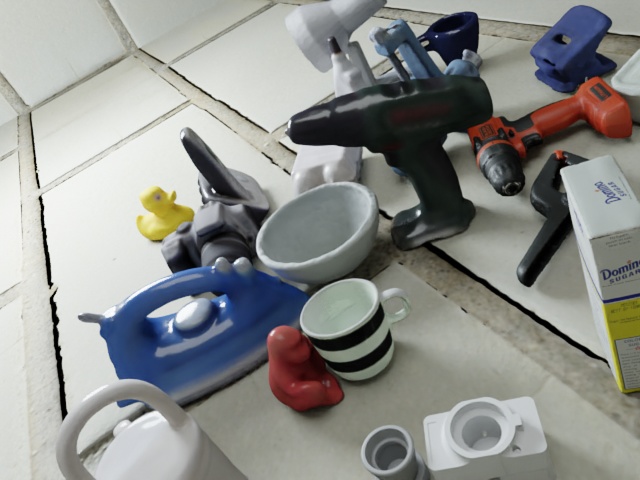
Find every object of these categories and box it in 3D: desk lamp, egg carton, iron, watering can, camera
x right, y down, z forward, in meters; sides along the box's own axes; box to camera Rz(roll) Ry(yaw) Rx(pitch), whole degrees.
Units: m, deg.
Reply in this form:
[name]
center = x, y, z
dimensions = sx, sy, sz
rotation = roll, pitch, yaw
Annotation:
[desk lamp]
center = 0.066, -0.354, 1.046
dimensions = 0.203, 0.214, 0.118
rotation = -17, 35, 14
[egg carton]
center = 0.014, -0.114, 0.893
dimensions = 0.107, 0.070, 0.150
rotation = -13, 36, 19
[iron]
center = -0.139, 0.085, 0.667
dimensions = 0.258, 0.142, 0.118
rotation = -26, 34, 1
[watering can]
center = -0.130, 0.193, 0.472
dimensions = 0.172, 0.194, 0.101
rotation = -2, 42, 32
[camera]
center = -0.150, 0.019, 0.799
dimensions = 0.143, 0.101, 0.136
rotation = -25, 34, 3

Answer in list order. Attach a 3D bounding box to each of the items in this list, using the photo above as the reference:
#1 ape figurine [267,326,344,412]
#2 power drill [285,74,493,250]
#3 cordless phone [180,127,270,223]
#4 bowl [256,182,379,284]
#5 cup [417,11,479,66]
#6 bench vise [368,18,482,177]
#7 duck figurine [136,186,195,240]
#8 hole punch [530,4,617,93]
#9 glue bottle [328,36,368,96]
[ape figurine]
center = -0.024, 0.125, 0.582
dimensions = 0.076, 0.092, 0.078
rotation = -10, 38, 24
[power drill]
center = 0.099, -0.094, 0.685
dimensions = 0.229, 0.209, 0.075
rotation = -20, 35, 10
[cordless phone]
center = -0.162, -0.113, 0.905
dimensions = 0.094, 0.185, 0.147
rotation = -30, 34, -4
[bowl]
center = 0.007, 0.003, 0.739
dimensions = 0.167, 0.075, 0.167
rotation = -18, 35, 13
[cup]
center = 0.233, -0.340, 1.022
dimensions = 0.117, 0.095, 0.091
rotation = -18, 35, 13
[bench vise]
center = 0.144, -0.229, 0.822
dimensions = 0.121, 0.220, 0.208
rotation = 4, 45, 37
[duck figurine]
center = -0.281, -0.053, 0.996
dimensions = 0.104, 0.086, 0.077
rotation = -16, 36, 15
[hole punch]
center = 0.376, -0.288, 0.861
dimensions = 0.101, 0.091, 0.108
rotation = -24, 34, 4
[glue bottle]
center = 0.051, -0.265, 0.974
dimensions = 0.037, 0.173, 0.077
rotation = -43, 37, -22
